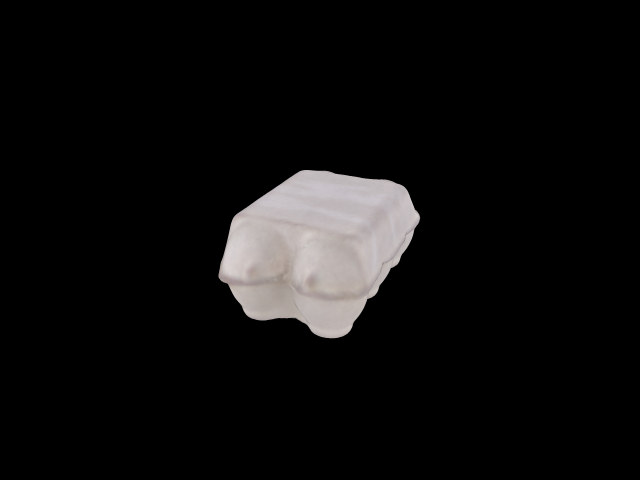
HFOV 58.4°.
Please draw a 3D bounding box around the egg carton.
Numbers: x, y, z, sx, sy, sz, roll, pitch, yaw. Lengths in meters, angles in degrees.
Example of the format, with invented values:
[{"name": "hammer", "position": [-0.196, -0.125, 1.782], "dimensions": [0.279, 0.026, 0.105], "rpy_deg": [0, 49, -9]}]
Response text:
[{"name": "egg carton", "position": [0.004, 0.001, 0.400], "dimensions": [0.107, 0.069, 0.150], "rpy_deg": [11, 29, 21]}]
